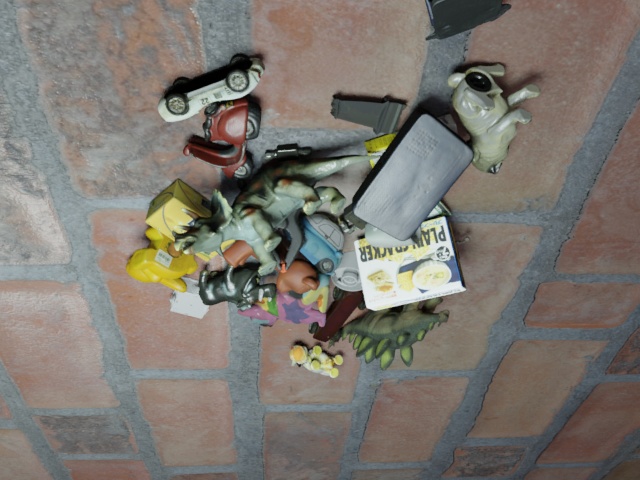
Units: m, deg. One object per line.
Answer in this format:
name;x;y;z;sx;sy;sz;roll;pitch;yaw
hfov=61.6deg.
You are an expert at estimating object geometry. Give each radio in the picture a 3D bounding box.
radio;0.172;-0.118;1.011;0.131;0.073;0.229;32;112;-9

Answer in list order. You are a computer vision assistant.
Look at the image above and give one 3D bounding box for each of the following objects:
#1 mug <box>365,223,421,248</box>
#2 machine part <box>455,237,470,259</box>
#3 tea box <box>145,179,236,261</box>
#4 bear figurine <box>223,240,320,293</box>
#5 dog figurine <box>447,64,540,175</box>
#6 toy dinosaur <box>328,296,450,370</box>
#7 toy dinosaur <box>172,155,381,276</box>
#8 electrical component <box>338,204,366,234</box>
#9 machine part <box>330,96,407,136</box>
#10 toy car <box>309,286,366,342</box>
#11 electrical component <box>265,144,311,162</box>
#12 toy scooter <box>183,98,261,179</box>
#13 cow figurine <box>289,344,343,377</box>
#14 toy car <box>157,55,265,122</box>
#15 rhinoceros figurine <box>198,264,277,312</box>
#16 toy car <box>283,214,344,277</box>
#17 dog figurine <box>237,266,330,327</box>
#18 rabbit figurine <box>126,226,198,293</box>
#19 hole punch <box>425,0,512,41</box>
mug;0.145;-0.023;1.139;0.107;0.081;0.109;-16;157;32
machine part;0.234;0.043;1.257;0.243;0.079;0.079;-25;131;17
tea box;-0.271;-0.039;1.146;0.098;0.068;0.169;-35;126;27
bear figurine;-0.098;0.060;1.181;0.132;0.120;0.196;-41;92;3
dog figurine;0.294;-0.217;1.009;0.172;0.121;0.190;35;149;8
toy dinosaur;0.160;0.214;1.335;0.105;0.198;0.471;33;157;-18
toy dinosaur;-0.090;-0.079;1.034;0.405;0.192;0.131;-39;159;-13
electrical component;0.084;-0.052;1.175;0.102;0.045;0.078;-30;127;21
machine part;0.086;-0.236;1.005;0.139;0.039;0.084;9;138;-15
toy car;0.045;0.193;1.403;0.089;0.053;0.202;20;125;-20
electrical component;-0.063;-0.160;1.077;0.094;0.021;0.063;-4;135;-1
toy scooter;-0.185;-0.190;1.004;0.135;0.075;0.183;7;138;-12
cow figurine;-0.027;0.337;1.526;0.167;0.068;0.098;27;157;-26
toy car;-0.188;-0.263;0.932;0.202;0.073;0.056;-17;130;12
rhinoceros figurine;-0.195;0.111;1.251;0.190;0.112;0.073;-6;168;14
toy car;-0.002;-0.004;1.188;0.103;0.109;0.161;-44;114;-1
dog figurine;-0.088;0.139;1.307;0.219;0.108;0.191;3;132;-2
rabbit figurine;-0.362;0.048;1.213;0.173;0.122;0.162;-23;141;36
hole punch;0.220;-0.390;0.846;0.142;0.092;0.115;-20;161;12
